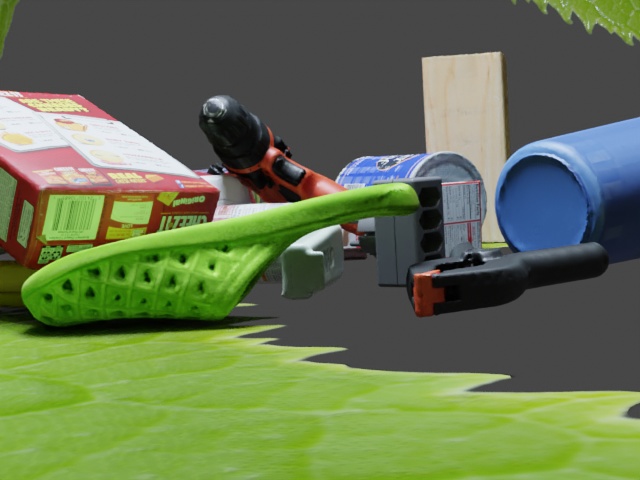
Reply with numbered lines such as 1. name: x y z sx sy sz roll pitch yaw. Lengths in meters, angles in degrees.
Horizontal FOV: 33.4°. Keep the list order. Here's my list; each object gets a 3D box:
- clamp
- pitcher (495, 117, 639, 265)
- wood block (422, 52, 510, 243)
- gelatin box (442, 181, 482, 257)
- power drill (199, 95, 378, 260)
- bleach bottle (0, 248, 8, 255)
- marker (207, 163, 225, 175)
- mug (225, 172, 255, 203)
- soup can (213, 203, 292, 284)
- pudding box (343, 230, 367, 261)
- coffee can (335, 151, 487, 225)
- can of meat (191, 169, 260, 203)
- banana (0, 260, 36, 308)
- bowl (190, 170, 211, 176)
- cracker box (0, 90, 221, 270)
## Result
1. clamp: 0.121 0.023 0.717 0.120 0.039 0.171 -8 7 28
2. pitcher: 0.272 -0.037 0.913 0.242 0.145 0.149 -12 -3 -40
3. wood block: 0.169 -0.102 1.207 0.090 0.206 0.090 -2 4 13
4. gelatin box: 0.115 -0.018 1.015 0.089 0.073 0.030 -7 6 -38
5. power drill: -0.009 -0.053 0.946 0.188 0.057 0.184 30 -6 24
6. bleach bottle: -0.281 -0.016 0.946 0.103 0.068 0.250 -20 4 16
7. marker: -0.139 -0.033 1.177 0.020 0.121 0.020 29 19 -11
8. mug: -0.125 -0.028 1.247 0.082 0.093 0.117 -7 -4 30
9. soup can: -0.061 0.004 0.895 0.102 0.068 0.068 -2 5 12
10. pudding box: -0.007 0.001 1.079 0.090 0.039 0.113 -3 5 -11
11. coffee can: 0.092 -0.039 1.124 0.102 0.103 0.141 -6 5 -32
12. can of meat: -0.118 -0.042 1.329 0.084 0.102 0.057 -5 4 3
13. banana: -0.223 0.033 0.842 0.198 0.037 0.069 -1 7 31
14. bowl: -0.139 -0.031 1.109 0.162 0.055 0.162 3 -19 1
15. cracker box: -0.210 -0.053 0.846 0.163 0.072 0.214 -3 27 -46
